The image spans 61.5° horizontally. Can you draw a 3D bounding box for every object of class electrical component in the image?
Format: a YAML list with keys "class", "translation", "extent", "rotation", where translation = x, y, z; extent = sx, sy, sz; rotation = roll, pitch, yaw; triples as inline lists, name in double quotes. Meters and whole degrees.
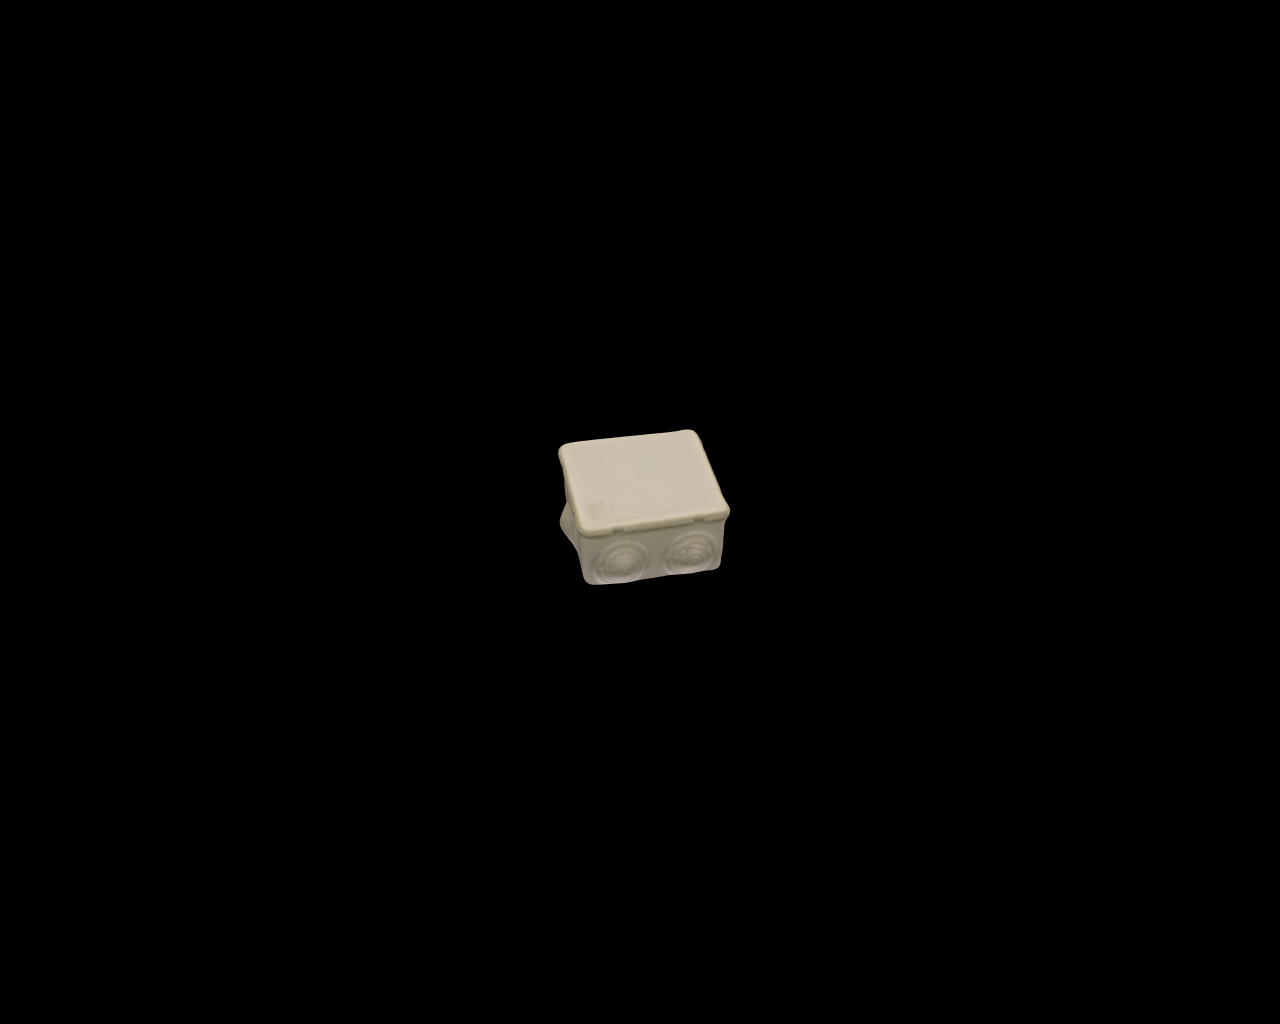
- class: "electrical component"
  translation: [0.001, -0.003, 0.650]
  extent: [0.100, 0.048, 0.100]
  rotation: [-7, 39, -9]
